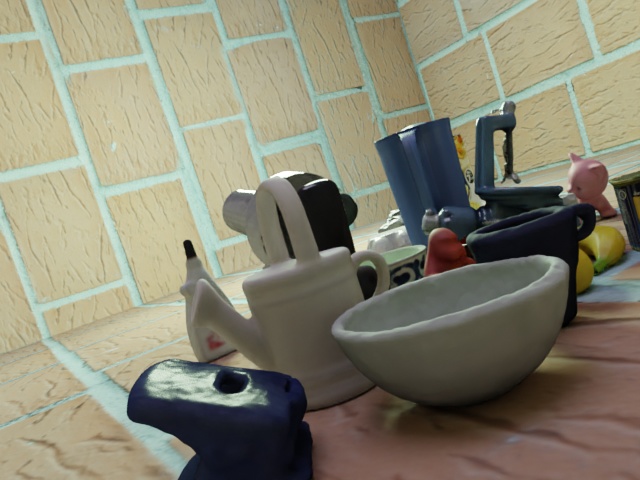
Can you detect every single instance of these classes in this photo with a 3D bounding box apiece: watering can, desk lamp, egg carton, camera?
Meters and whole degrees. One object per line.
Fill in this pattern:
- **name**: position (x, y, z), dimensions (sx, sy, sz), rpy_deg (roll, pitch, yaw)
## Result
- **watering can**: position (-0.023, 0.041, 0.498), dimensions (0.173, 0.194, 0.100), rpy_deg (-21, 4, -40)
- **desk lamp**: position (-0.049, 0.028, 0.719), dimensions (0.118, 0.213, 0.202), rpy_deg (-20, 3, -32)
- **egg carton**: position (0.150, 0.016, 1.173), dimensions (0.107, 0.069, 0.150), rpy_deg (-18, 3, 3)
- **camera**: position (0.221, -0.031, 1.324), dimensions (0.136, 0.101, 0.143), rpy_deg (-16, 3, 31)

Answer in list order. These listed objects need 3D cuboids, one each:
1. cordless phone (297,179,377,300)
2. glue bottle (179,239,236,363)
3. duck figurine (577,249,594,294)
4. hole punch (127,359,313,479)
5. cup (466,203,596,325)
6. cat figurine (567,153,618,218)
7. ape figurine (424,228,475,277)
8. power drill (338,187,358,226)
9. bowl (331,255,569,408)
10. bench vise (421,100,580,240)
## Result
- **cordless phone**: position (-0.014, 0.037, 0.616), dimensions (0.148, 0.185, 0.094), rpy_deg (-19, 3, -23)
- **glue bottle**: position (-0.165, 0.082, 0.817), dimensions (0.078, 0.173, 0.037), rpy_deg (-21, 4, -41)
- **duck figurine**: position (0.217, 0.016, 0.582), dimensions (0.078, 0.086, 0.104), rpy_deg (-20, 4, -40)
- **hole punch**: position (-0.059, 0.114, 0.373), dimensions (0.101, 0.091, 0.108), rpy_deg (-18, 3, -2)
- **cup**: position (0.193, 0.023, 0.492), dimensions (0.118, 0.095, 0.091), rpy_deg (-19, 3, -12)
- **cat figurine**: position (0.436, -0.090, 0.938), dimensions (0.067, 0.118, 0.128), rpy_deg (-17, 3, 19)
- **ape figurine**: position (0.148, 0.031, 0.659), dimensions (0.078, 0.092, 0.076), rpy_deg (-20, 3, -27)
- **power drill**: position (0.008, 0.003, 0.900), dimensions (0.076, 0.208, 0.229), rpy_deg (-19, 3, -18)
- **bowl**: position (0.096, 0.070, 0.403), dimensions (0.167, 0.075, 0.167), rpy_deg (-18, 3, 1)
- **bench vise**: position (0.244, -0.075, 0.810), dimensions (0.208, 0.220, 0.121), rpy_deg (-19, 3, -14)
